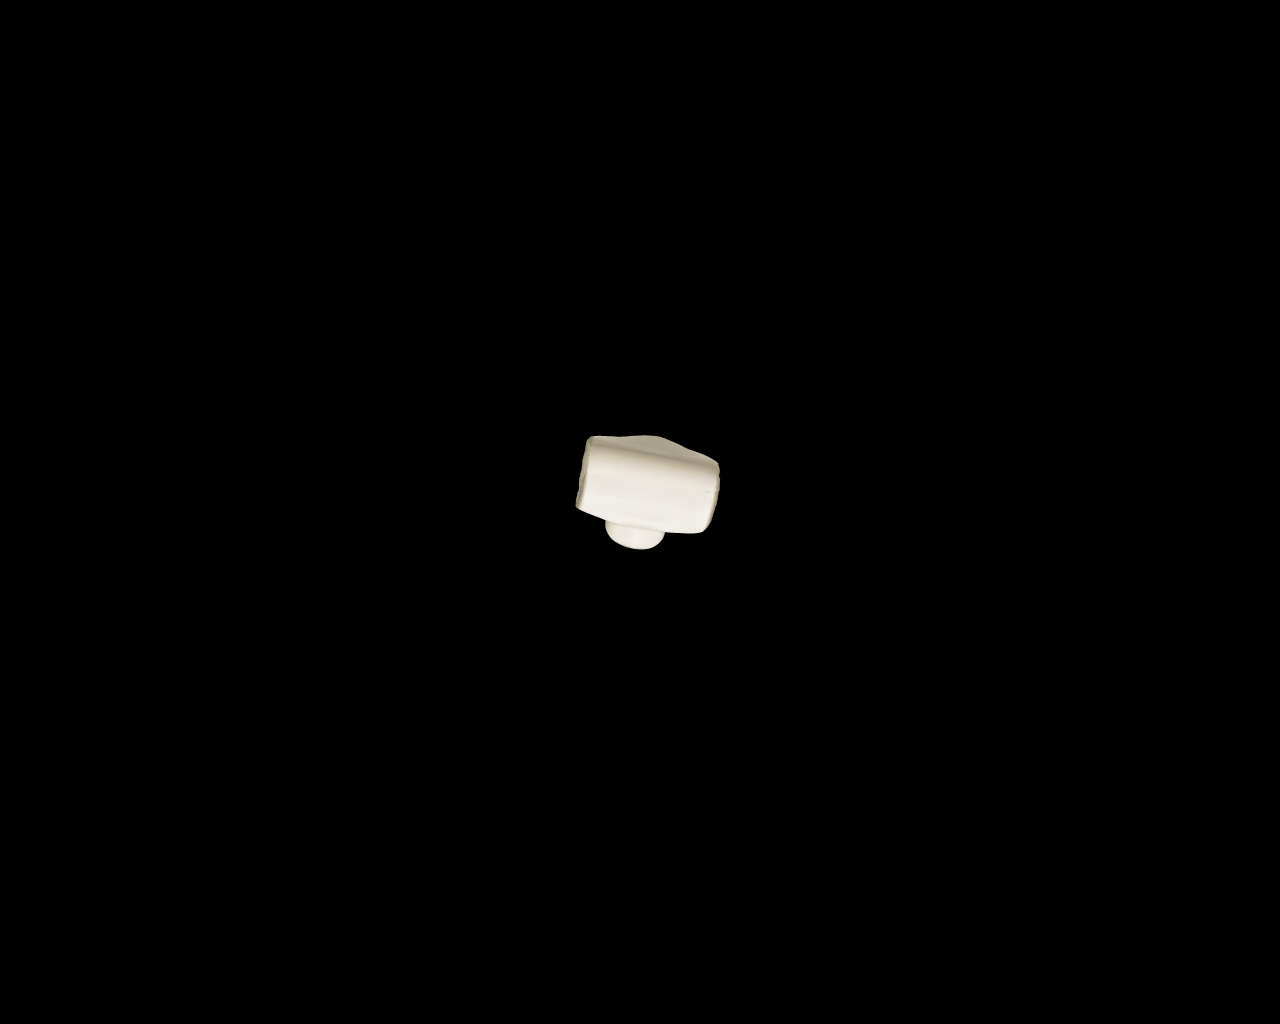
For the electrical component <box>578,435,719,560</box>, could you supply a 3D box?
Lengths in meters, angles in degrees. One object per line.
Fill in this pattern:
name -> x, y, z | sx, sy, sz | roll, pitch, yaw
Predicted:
electrical component -> 0.001, -0.003, 0.650 | 0.077, 0.079, 0.043 | 10, 36, -8
